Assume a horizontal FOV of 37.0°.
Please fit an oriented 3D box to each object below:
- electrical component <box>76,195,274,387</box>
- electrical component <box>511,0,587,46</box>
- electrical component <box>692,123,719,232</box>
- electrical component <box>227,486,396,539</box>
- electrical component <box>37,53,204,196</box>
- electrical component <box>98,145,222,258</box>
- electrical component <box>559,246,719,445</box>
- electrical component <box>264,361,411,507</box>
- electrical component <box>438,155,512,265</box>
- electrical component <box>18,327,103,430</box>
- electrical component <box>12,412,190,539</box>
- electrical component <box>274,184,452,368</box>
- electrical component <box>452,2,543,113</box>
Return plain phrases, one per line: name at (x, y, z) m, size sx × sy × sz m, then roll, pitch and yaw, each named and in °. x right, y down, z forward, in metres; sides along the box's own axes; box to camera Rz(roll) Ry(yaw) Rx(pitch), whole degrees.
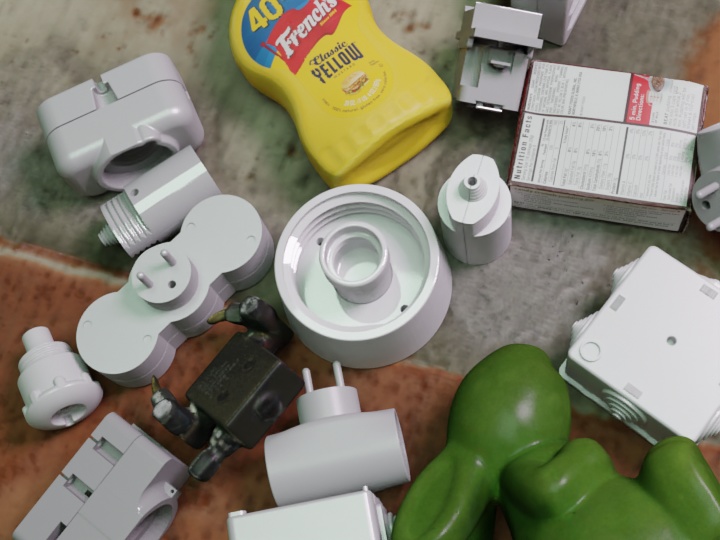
electrical component at (-0.116, 0.008, 0.657) m, size 0.138 × 0.073 × 0.052 m, roll -45°, pitch 71°, yaw -8°
electrical component at (0.108, -0.193, 0.699) m, size 0.077 × 0.065 × 0.047 m, roll 24°, pitch 76°, yaw 15°
electrical component at (0.218, -0.045, 0.617) m, size 0.079 × 0.043 × 0.077 m, roll -25°, pitch 97°, yaw -37°
electrical component at (-0.018, 0.160, 0.596) m, size 0.096 × 0.061 × 0.061 m, roll -12°, pitch 70°, yaw 4°
electrical component at (-0.155, -0.091, 0.708) m, size 0.095 × 0.053 × 0.059 m, roll -25°, pitch 69°, yaw -1°
electrical component at (-0.132, -0.041, 0.693) m, size 0.081 × 0.043 × 0.043 m, roll -33°, pitch 70°, yaw -4°
electrical component at (0.175, 0.046, 0.615) m, size 0.100 × 0.048 × 0.099 m, roll 36°, pitch 80°, yaw 18°
electrical component at (-0.016, 0.093, 0.629) m, size 0.077 × 0.043 × 0.079 m, roll -13°, pitch 69°, yaw 4°
electrical component at (0.069, -0.037, 0.642) m, size 0.043 × 0.081 × 0.043 m, roll -3°, pitch 71°, yaw 7°
electrical component at (-0.191, 0.064, 0.665) m, size 0.048 × 0.048 × 0.062 m, roll -30°, pitch 63°, yaw -3°
electrical component at (-0.146, 0.139, 0.628) m, size 0.056 × 0.050 × 0.089 m, roll 34°, pitch 79°, yaw 18°
electrical component at (0.000, 0.000, 0.650) m, size 0.108 × 0.060 × 0.108 m, roll -3°, pitch 71°, yaw 7°
electrical component at (0.084, -0.132, 0.678) m, size 0.042 × 0.081 × 0.063 m, roll 9°, pitch 100°, yaw -4°
